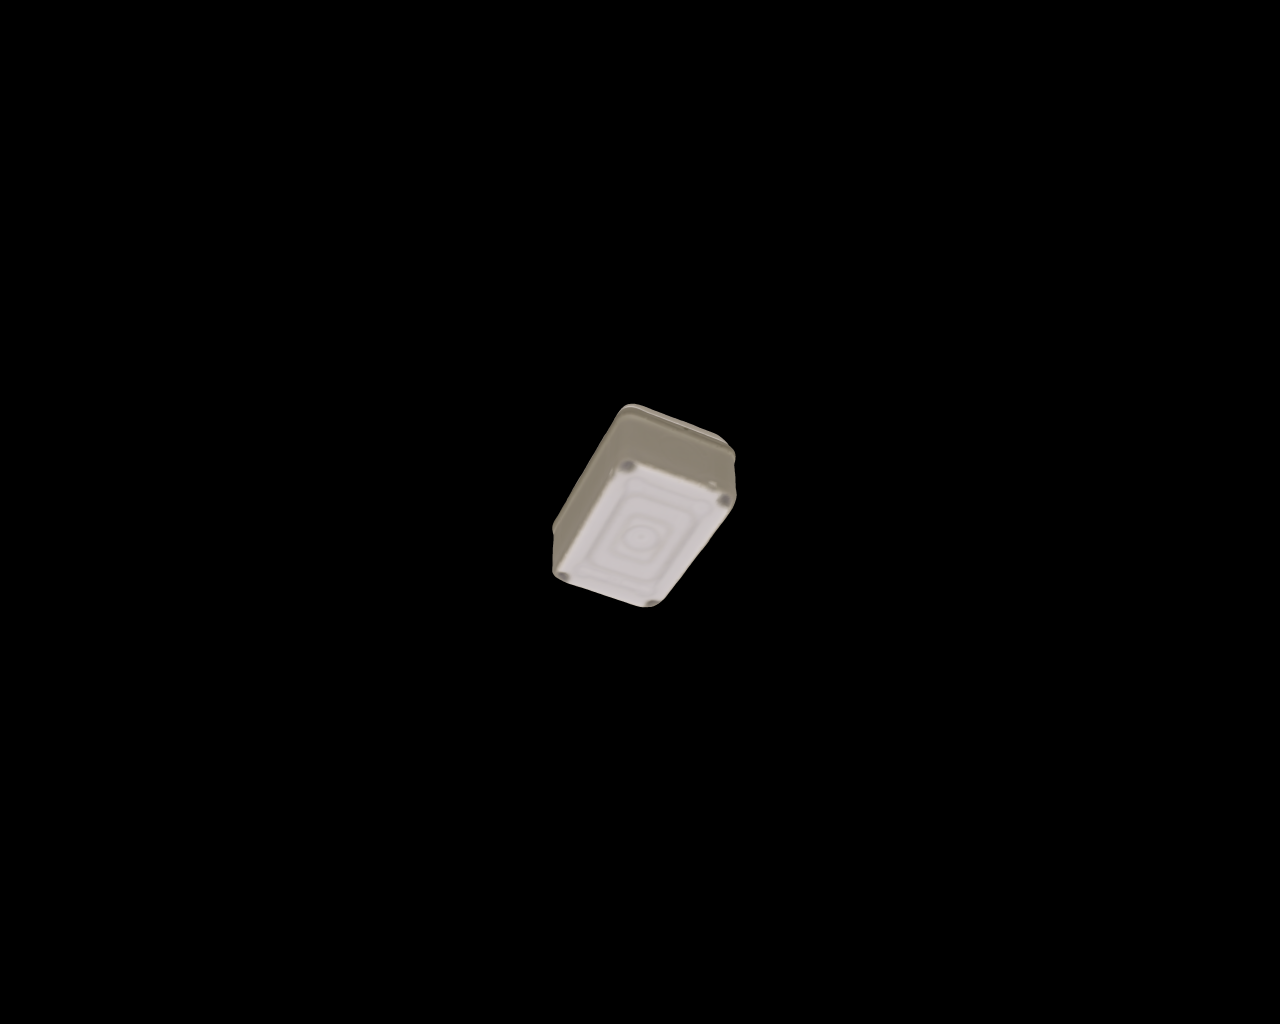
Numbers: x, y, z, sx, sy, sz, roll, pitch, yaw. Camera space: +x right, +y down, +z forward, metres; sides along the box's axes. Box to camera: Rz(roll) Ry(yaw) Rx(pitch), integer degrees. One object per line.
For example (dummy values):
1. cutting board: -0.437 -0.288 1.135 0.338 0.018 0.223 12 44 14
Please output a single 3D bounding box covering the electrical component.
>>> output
1. electrical component: 0.001 -0.003 0.650 0.078 0.057 0.113 20 -50 -17
